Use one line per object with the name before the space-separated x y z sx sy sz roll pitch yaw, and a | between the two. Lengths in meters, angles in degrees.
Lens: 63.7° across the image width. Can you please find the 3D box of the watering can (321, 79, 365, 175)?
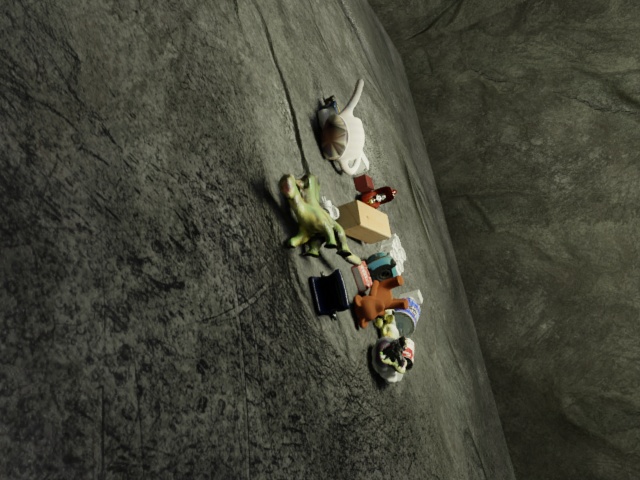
watering can | 0.093 -0.402 1.817 0.225 0.104 0.346 -11 103 -59

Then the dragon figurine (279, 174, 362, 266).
dragon figurine | 0.004 -0.071 1.409 0.406 0.121 0.246 26 53 -59

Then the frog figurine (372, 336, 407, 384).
frog figurine | 0.212 0.382 1.614 0.156 0.123 0.140 103 -23 -55
